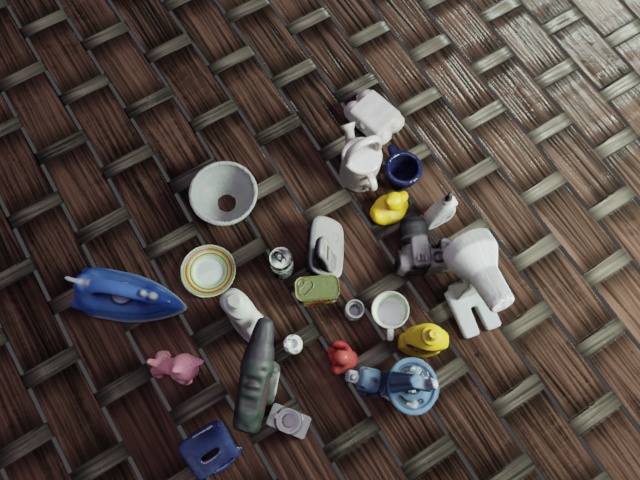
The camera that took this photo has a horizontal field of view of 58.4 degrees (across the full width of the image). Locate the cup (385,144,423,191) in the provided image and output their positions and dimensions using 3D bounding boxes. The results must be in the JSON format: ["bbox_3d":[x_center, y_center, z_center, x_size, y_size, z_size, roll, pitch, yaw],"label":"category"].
[{"bbox_3d":[0.196,-0.173,1.428,0.092,0.095,0.117,-26,75,-9],"label":"cup"}]

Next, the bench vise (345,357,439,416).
[{"bbox_3d":[0.162,0.314,1.209,0.207,0.220,0.121,-8,73,-4],"label":"bench vise"}]

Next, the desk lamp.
[{"bbox_3d":[0.355,0.098,1.284,0.118,0.213,0.203,-20,74,-7],"label":"desk lamp"}]

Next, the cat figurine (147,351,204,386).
[{"bbox_3d":[-0.319,0.280,1.263,0.127,0.118,0.067,11,73,3],"label":"cat figurine"}]

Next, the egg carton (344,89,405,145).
[{"bbox_3d":[0.139,-0.319,1.486,0.150,0.069,0.107,42,76,11],"label":"egg carton"}]

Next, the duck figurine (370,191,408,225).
[{"bbox_3d":[0.173,-0.086,1.405,0.104,0.086,0.077,-29,75,-10],"label":"duck figurine"}]

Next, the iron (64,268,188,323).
[{"bbox_3d":[-0.440,0.121,1.298,0.258,0.141,0.119,9,73,2],"label":"iron"}]

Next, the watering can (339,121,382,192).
[{"bbox_3d":[0.095,-0.203,1.383,0.101,0.194,0.172,-43,78,-13],"label":"watering can"}]

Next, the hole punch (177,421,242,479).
[{"bbox_3d":[-0.234,0.450,1.225,0.109,0.091,0.101,-32,76,-10],"label":"hole punch"}]

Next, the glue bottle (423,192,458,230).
[{"bbox_3d":[0.293,-0.077,1.359,0.078,0.173,0.037,-25,74,-8],"label":"glue bottle"}]

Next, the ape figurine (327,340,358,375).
[{"bbox_3d":[0.048,0.266,1.289,0.076,0.092,0.078,21,73,6],"label":"ape figurine"}]

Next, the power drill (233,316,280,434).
[{"bbox_3d":[-0.131,0.290,1.216,0.075,0.208,0.230,9,73,2],"label":"power drill"}]

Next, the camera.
[{"bbox_3d":[0.247,0.010,1.369,0.143,0.101,0.137,-5,73,-3],"label":"camera"}]

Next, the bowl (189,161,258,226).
[{"bbox_3d":[-0.233,-0.105,1.408,0.167,0.075,0.167,0,73,-1],"label":"bowl"}]

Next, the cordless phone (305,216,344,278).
[{"bbox_3d":[0.012,0.005,1.321,0.094,0.185,0.147,0,72,-1],"label":"cordless phone"}]
